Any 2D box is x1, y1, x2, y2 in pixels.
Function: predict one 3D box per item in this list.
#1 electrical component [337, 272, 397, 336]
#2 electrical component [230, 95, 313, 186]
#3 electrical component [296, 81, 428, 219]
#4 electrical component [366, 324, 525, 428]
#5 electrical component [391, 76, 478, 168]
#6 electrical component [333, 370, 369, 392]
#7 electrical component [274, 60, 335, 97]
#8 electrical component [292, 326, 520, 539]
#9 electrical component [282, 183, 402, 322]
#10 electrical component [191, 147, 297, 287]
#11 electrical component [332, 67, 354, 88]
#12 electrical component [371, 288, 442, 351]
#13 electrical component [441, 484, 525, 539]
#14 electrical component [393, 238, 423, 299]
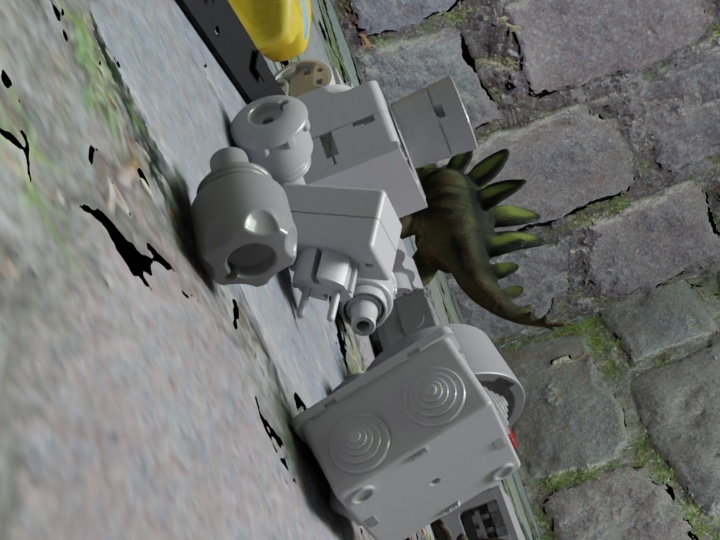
[{"bbox_3d":[0.003,0.024,0.792,0.062,0.048,0.048,-87,156,-58],"label":"electrical component"},{"bbox_3d":[-0.049,-0.072,0.657,0.048,0.048,0.062,-105,178,-46],"label":"electrical component"},{"bbox_3d":[-0.010,-0.077,0.794,0.150,0.089,0.061,48,22,-74],"label":"electrical component"},{"bbox_3d":[0.052,0.083,0.742,0.060,0.108,0.108,66,3,39],"label":"electrical component"},{"bbox_3d":[0.052,-0.104,0.765,0.055,0.047,0.055,-21,90,-84],"label":"electrical component"},{"bbox_3d":[0.011,0.092,0.639,0.065,0.044,0.044,66,5,19],"label":"electrical component"},{"bbox_3d":[-0.043,-0.137,0.887,0.047,0.055,0.055,67,5,-49],"label":"electrical component"},{"bbox_3d":[0.027,0.086,0.530,0.048,0.100,0.099,58,-2,36],"label":"electrical component"},{"bbox_3d":[-0.018,-0.006,0.637,0.047,0.066,0.076,59,41,-61],"label":"electrical component"},{"bbox_3d":[-0.052,-0.027,0.468,0.043,0.043,0.062,62,9,-51],"label":"electrical component"},{"bbox_3d":[-0.024,-0.152,1.085,0.050,0.056,0.089,53,17,-69],"label":"electrical component"},{"bbox_3d":[0.051,0.073,0.957,0.096,0.061,0.061,62,9,-49],"label":"electrical component"},{"bbox_3d":[0.114,0.260,0.870,0.089,0.062,0.150,54,16,-67],"label":"electrical component"},{"bbox_3d":[0.026,0.011,0.988,0.138,0.052,0.073,57,13,-61],"label":"electrical component"}]
